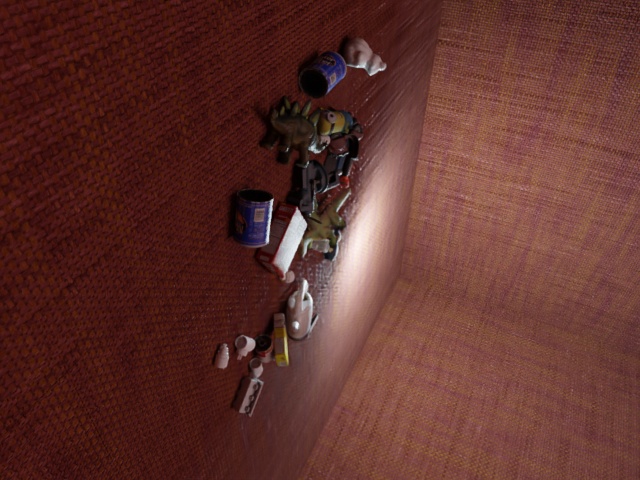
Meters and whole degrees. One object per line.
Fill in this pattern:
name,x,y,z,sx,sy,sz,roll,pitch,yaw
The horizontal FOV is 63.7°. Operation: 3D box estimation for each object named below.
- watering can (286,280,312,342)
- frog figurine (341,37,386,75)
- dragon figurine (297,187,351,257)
watering can,-0.089,0.310,2.032,0.355,0.104,0.219,-78,173,-59
frog figurine,0.158,-0.653,1.837,0.139,0.160,0.120,-41,143,-57
dragon figurine,0.006,-0.101,2.007,0.417,0.122,0.238,-66,152,-23
